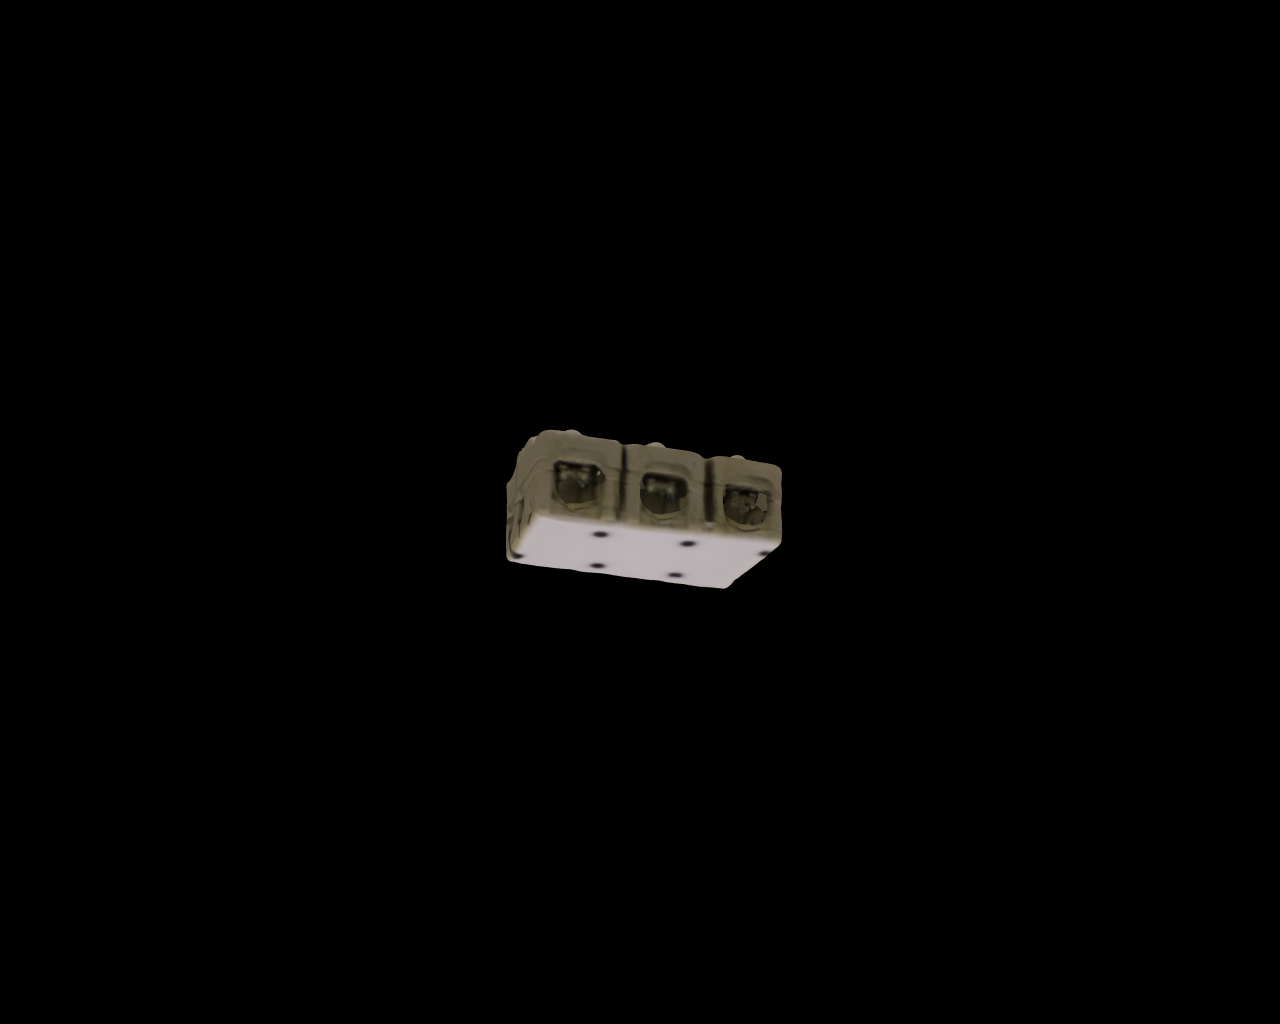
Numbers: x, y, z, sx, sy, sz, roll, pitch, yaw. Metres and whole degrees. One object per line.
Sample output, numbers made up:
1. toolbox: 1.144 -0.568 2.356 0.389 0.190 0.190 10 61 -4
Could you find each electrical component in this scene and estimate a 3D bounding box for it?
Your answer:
1. electrical component: 0.001 -0.003 0.650 0.150 0.062 0.089 8 -23 -18
